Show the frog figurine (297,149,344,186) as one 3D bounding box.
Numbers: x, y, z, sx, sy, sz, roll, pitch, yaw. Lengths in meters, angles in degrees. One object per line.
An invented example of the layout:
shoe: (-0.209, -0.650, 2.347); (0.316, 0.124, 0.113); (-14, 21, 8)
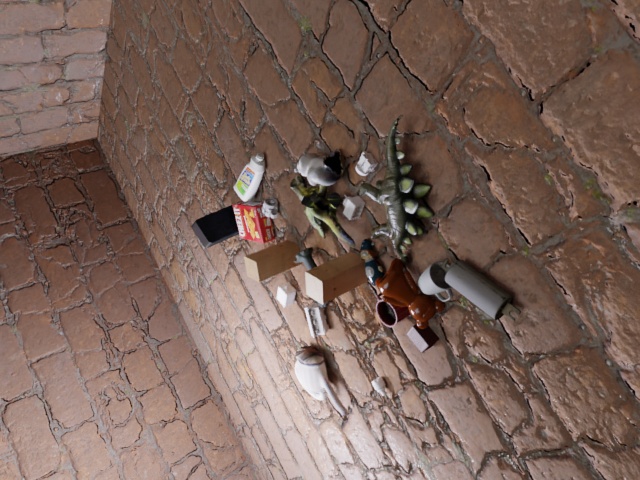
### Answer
frog figurine: (-0.008, -0.233, 1.704); (0.158, 0.140, 0.121); (-11, -50, 38)

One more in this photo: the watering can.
watering can: (-0.005, 0.574, 2.145); (0.105, 0.221, 0.349); (-20, 21, -33)

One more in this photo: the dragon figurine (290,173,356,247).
dragon figurine: (0.005, -0.091, 1.804); (0.123, 0.417, 0.238); (-27, -24, -9)
